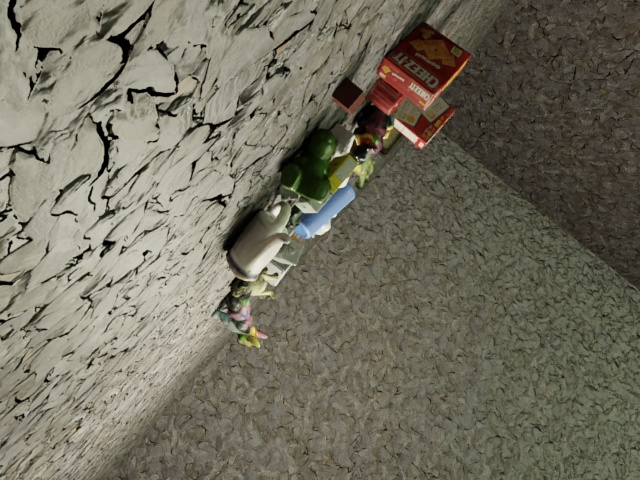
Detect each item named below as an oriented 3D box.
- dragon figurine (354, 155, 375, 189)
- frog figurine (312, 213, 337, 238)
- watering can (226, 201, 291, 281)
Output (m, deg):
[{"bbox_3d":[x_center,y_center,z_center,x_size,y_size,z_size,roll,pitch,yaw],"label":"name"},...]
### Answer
[{"bbox_3d":[0.186,-0.344,2.033,0.122,0.238,0.417,32,33,7],"label":"dragon figurine"},{"bbox_3d":[0.006,-0.098,1.945,0.158,0.140,0.121,-32,-30,12],"label":"frog figurine"},{"bbox_3d":[-0.147,0.009,1.295,0.103,0.223,0.352,35,10,-15],"label":"watering can"}]
